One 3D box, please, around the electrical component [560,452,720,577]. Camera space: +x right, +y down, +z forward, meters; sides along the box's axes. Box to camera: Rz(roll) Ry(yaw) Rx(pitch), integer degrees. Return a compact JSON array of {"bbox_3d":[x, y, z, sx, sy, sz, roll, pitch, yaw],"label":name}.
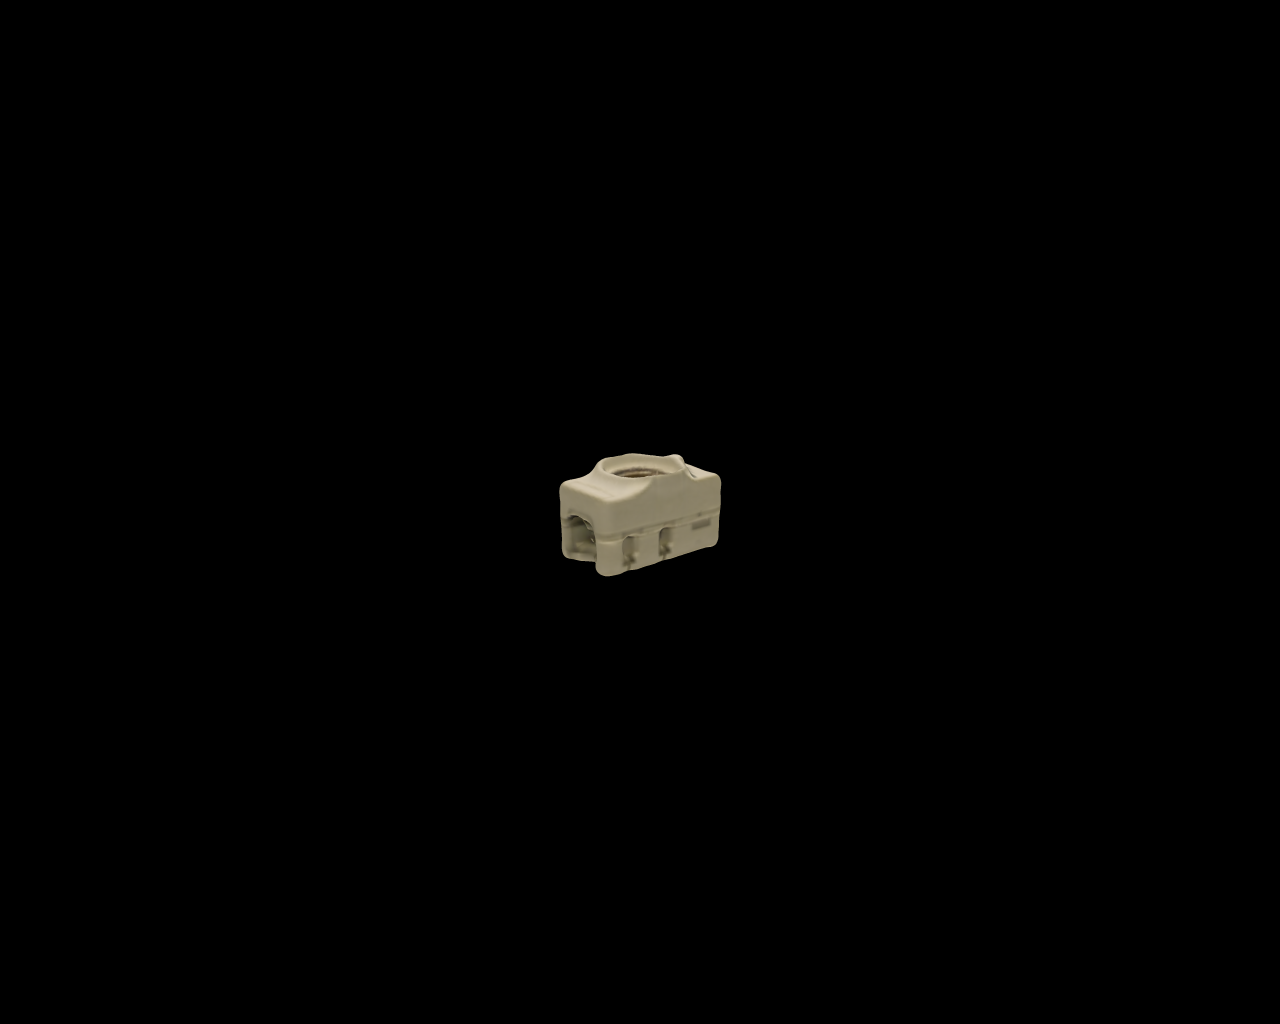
[{"bbox_3d":[0.001,-0.003,0.650,0.090,0.055,0.050,-14,22,-36],"label":"electrical component"}]
